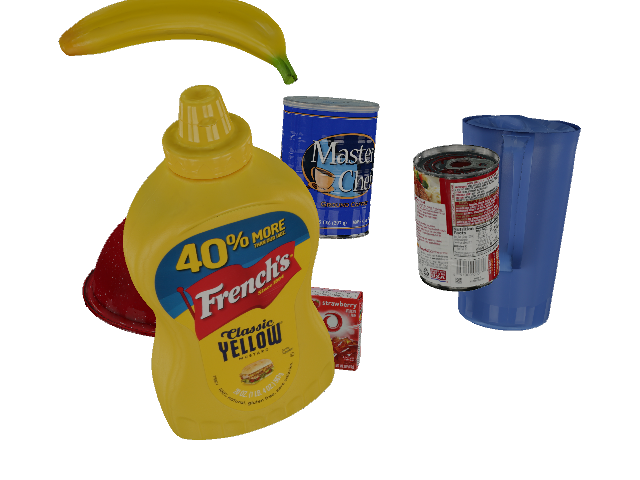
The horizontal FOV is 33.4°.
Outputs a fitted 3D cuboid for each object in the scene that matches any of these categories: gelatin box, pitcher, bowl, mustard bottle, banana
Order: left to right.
[{"bbox_3d":[-0.114,-0.175,0.885,0.198,0.069,0.037,6,-34,0],"label":"banana"},{"bbox_3d":[-0.091,0.008,0.766,0.162,0.055,0.162,0,25,0],"label":"bowl"},{"bbox_3d":[-0.046,0.010,0.530,0.096,0.192,0.058,-17,38,-15],"label":"mustard bottle"},{"bbox_3d":[-0.005,0.083,1.027,0.089,0.073,0.030,5,15,9],"label":"gelatin box"},{"bbox_3d":[0.220,-0.021,1.235,0.149,0.243,0.145,-6,17,-32],"label":"pitcher"}]

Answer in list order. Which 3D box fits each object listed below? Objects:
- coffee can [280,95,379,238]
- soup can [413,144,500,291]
[{"bbox_3d":[0.007,-0.080,1.148,0.103,0.140,0.103,4,12,-1],"label":"coffee can"},{"bbox_3d":[0.111,-0.018,0.860,0.068,0.102,0.068,-4,24,2],"label":"soup can"}]
